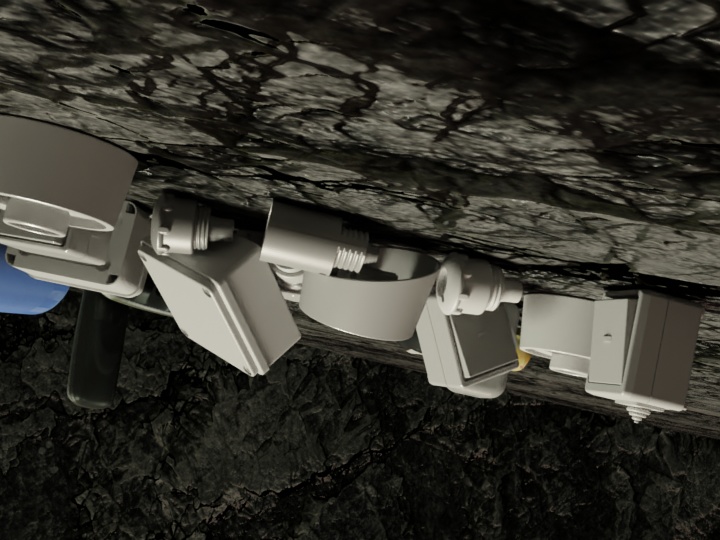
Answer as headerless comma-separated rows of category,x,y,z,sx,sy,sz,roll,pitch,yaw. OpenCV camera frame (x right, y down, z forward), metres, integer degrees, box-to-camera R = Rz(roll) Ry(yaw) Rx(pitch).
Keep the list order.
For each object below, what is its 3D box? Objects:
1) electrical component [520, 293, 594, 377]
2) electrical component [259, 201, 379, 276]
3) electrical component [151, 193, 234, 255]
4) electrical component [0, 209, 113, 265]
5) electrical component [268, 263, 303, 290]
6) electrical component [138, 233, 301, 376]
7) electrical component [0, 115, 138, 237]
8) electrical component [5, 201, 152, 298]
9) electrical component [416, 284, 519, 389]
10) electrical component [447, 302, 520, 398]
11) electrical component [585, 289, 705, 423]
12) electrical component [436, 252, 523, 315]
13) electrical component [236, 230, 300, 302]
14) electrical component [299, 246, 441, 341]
electrical component,0.193,0.062,0.953,0.108,0.060,0.108,12,173,1
electrical component,-0.027,-0.019,0.759,0.081,0.043,0.043,13,173,-6
electrical component,-0.128,-0.033,0.826,0.062,0.048,0.048,5,174,-6
electrical component,-0.252,-0.045,0.864,0.096,0.061,0.061,10,173,21
electrical component,-0.053,-0.014,0.850,0.048,0.048,0.062,11,166,7
electrical component,-0.115,0.018,0.881,0.109,0.056,0.108,25,147,42
electrical component,-0.206,-0.055,0.702,0.108,0.060,0.108,12,173,2
electrical component,-0.242,-0.025,0.945,0.113,0.078,0.057,11,170,14
electrical component,0.087,0.045,0.896,0.062,0.096,0.061,-17,-174,-26
electrical component,0.117,0.073,1.032,0.054,0.095,0.059,13,173,-3
electrical component,0.207,0.065,0.803,0.061,0.096,0.062,14,173,-14
electrical component,0.091,0.013,0.812,0.062,0.048,0.048,7,175,-14
electrical component,-0.054,0.001,0.944,0.100,0.048,0.100,5,170,44
electrical component,0.005,0.013,0.810,0.099,0.064,0.099,15,-168,-3
